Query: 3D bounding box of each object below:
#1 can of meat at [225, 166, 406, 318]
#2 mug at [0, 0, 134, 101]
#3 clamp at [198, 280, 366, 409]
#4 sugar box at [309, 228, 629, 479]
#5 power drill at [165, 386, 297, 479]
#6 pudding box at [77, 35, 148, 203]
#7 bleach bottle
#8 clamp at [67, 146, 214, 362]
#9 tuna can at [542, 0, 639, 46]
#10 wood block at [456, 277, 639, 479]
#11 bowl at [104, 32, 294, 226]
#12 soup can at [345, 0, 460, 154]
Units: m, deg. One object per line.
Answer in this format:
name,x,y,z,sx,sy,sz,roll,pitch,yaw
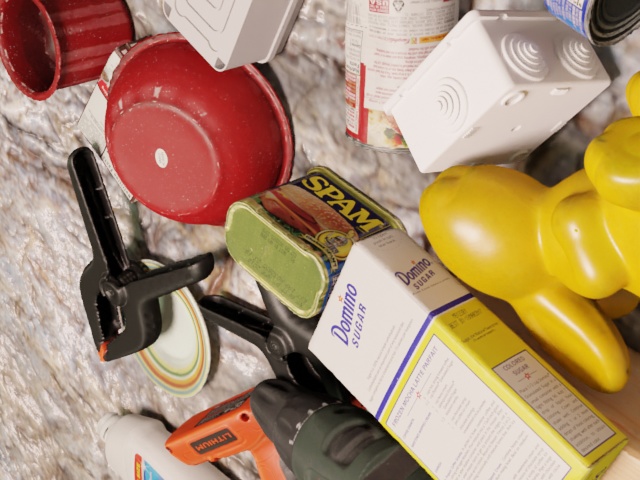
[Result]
can of meat,-0.005,0.001,0.747,0.102,0.083,0.057,38,132,29
mug,-0.214,-0.163,0.892,0.093,0.081,0.117,53,137,14
clamp,-0.024,0.066,0.831,0.171,0.039,0.120,40,141,19
sugar box,0.075,0.083,0.595,0.176,0.048,0.093,47,134,27
power drill,-0.041,0.217,0.848,0.185,0.057,0.187,-30,97,28
pudding box,-0.151,-0.098,0.889,0.090,0.039,0.114,53,140,11
bleach bottle,-0.129,0.247,1.010,0.251,0.067,0.103,32,127,35
clamp,-0.163,0.040,0.931,0.165,0.036,0.210,35,134,25
tuna can,0.148,-0.139,0.520,0.034,0.085,0.086,43,134,26
wood block,0.146,0.110,0.635,0.206,0.090,0.091,33,129,33
bowl,-0.104,-0.071,0.799,0.162,0.055,0.162,12,122,20
soup can,0.050,-0.111,0.649,0.069,0.068,0.102,22,122,39
